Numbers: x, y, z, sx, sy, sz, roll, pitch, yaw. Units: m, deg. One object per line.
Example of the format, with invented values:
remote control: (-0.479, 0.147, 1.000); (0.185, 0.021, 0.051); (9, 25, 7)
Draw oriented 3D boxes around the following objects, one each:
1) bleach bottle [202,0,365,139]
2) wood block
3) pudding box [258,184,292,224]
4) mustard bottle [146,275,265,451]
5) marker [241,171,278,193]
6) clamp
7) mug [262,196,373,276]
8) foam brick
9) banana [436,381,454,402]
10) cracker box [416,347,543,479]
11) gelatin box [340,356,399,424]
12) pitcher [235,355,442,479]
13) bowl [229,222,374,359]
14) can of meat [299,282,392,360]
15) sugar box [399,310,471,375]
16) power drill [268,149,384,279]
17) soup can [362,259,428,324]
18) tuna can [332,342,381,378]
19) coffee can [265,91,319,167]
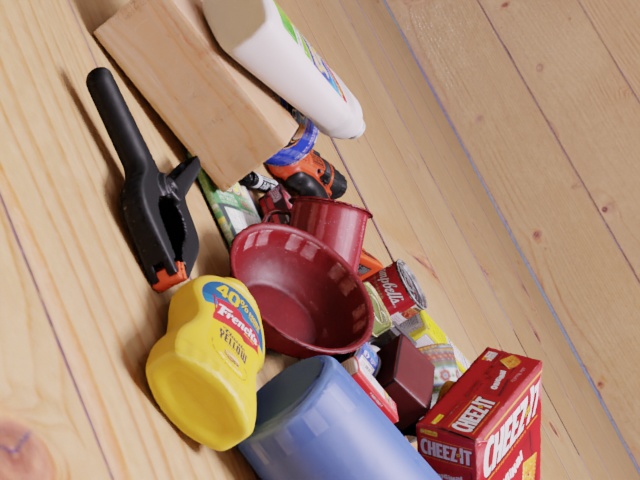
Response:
bleach bottle: (-0.023, -0.183, 1.155); (0.250, 0.068, 0.102); (37, 23, -52)
wood block: (-0.125, -0.164, 1.105); (0.206, 0.090, 0.090); (51, 16, -10)
pudding box: (-0.021, 0.000, 1.239); (0.113, 0.039, 0.090); (52, 10, -34)
mustard bottle: (-0.085, 0.082, 0.875); (0.096, 0.058, 0.191); (49, 18, -18)
marker: (-0.070, -0.066, 1.234); (0.020, 0.020, 0.121); (62, 8, 7)
clamp: (-0.141, -0.040, 0.960); (0.164, 0.036, 0.210); (40, 28, -54)
mug: (-0.007, 0.001, 1.134); (0.093, 0.117, 0.081); (145, -43, -79)
foam brick: (0.075, 0.143, 1.050); (0.051, 0.053, 0.078); (43, 28, -14)
banana: (0.134, 0.233, 1.145); (0.198, 0.037, 0.069); (86, 4, -47)
cracker box: (0.165, 0.241, 1.068); (0.163, 0.072, 0.214); (-36, 129, -50)
gelatin box: (0.017, 0.158, 0.993); (0.073, 0.089, 0.030); (51, 16, -28)
pitcher: (0.038, 0.215, 0.904); (0.144, 0.149, 0.243); (-44, 104, -29)
bowl: (-0.029, 0.060, 1.034); (0.162, 0.055, 0.162); (25, 36, -20)
can of meat: (0.021, 0.092, 1.136); (0.057, 0.084, 0.102); (61, 16, 5)
sugar box: (0.133, 0.163, 1.338); (0.176, 0.093, 0.048); (47, 21, -40)
power drill: (0.014, -0.031, 1.392); (0.184, 0.057, 0.188); (20, 40, -61)
soup can: (0.068, 0.076, 1.274); (0.068, 0.102, 0.068); (52, 18, -24)
tuna can: (0.016, 0.130, 1.049); (0.033, 0.086, 0.086); (52, 17, -19)
coffee can: (-0.070, -0.143, 1.245); (0.103, 0.103, 0.140); (63, 16, 11)
